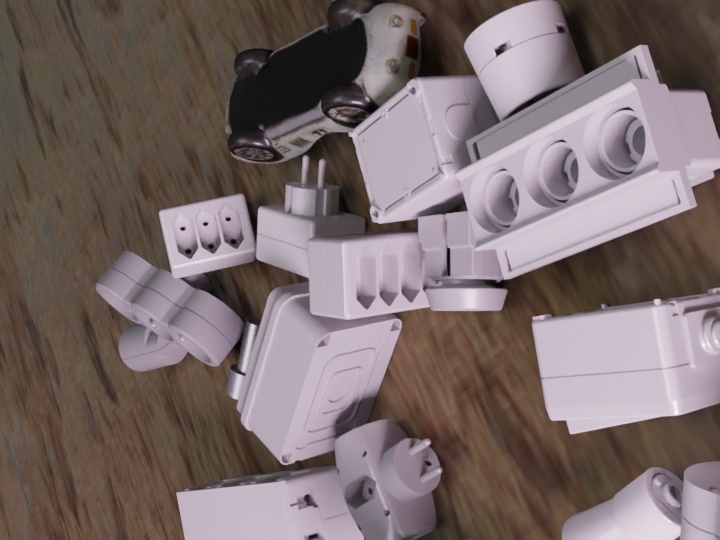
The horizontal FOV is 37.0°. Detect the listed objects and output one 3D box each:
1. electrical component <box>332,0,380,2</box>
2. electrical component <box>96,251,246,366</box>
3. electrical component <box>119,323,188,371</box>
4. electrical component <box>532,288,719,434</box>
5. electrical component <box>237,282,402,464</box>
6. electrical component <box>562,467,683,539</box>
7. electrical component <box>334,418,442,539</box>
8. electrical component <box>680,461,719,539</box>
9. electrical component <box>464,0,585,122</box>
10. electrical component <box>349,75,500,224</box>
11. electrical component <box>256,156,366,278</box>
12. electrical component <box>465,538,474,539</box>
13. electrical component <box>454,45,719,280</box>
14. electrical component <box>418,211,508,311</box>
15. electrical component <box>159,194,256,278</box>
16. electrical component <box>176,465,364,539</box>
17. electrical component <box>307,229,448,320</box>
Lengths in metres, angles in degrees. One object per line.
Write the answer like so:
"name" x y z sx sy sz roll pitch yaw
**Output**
"electrical component" -0.008 -0.200 0.697 0.035 0.035 0.061 -33 68 48
"electrical component" -0.145 0.017 0.879 0.138 0.073 0.052 25 158 31
"electrical component" -0.171 0.062 0.930 0.081 0.043 0.043 -17 82 51
"electrical component" 0.142 0.045 0.527 0.096 0.062 0.061 -13 85 51
"electrical component" -0.030 0.066 0.729 0.057 0.078 0.113 41 125 36
"electrical component" 0.142 0.132 0.557 0.065 0.044 0.044 -50 57 36
"electrical component" 0.026 0.133 0.697 0.079 0.043 0.077 -42 63 45
"electrical component" 0.182 0.105 0.457 0.138 0.052 0.073 -126 36 -79
"electrical component" 0.090 -0.109 0.575 0.055 0.055 0.047 -33 74 48
"electrical component" 0.041 -0.069 0.640 0.096 0.061 0.061 -31 71 57
"electrical component" -0.033 -0.040 0.742 0.066 0.047 0.076 18 109 48
"electrical component" 0.084 0.231 0.591 0.186 0.105 0.060 26 115 46
"electrical component" 0.115 -0.051 0.544 0.121 0.063 0.078 -25 76 50
"electrical component" 0.062 -0.004 0.632 0.066 0.048 0.055 -4 85 52
"electrical component" -0.119 -0.022 0.843 0.076 0.066 0.047 123 134 -76
"electrical component" -0.068 0.200 0.809 0.150 0.062 0.089 -19 80 51
"electrical component" 0.000 0.000 0.678 0.076 0.083 0.047 6 100 51
